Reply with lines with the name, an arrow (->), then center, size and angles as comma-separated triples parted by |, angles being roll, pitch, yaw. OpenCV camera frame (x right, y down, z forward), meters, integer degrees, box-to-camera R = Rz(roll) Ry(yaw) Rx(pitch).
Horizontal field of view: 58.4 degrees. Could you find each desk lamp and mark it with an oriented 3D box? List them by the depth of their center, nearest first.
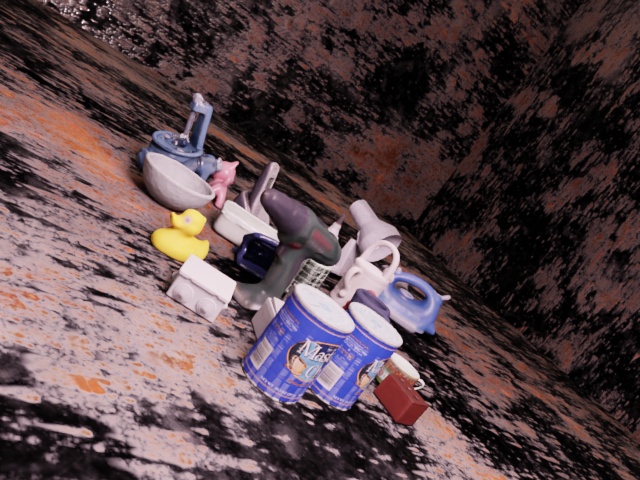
desk lamp -> 0.103, 0.004, 1.641 | 0.202, 0.213, 0.118 | 43, 13, 32

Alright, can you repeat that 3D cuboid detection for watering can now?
watering can -> 0.121, 0.087, 1.403 | 0.101, 0.194, 0.173 | 38, 11, 11

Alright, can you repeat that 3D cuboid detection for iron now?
iron -> 0.236, 0.152, 1.618 | 0.258, 0.141, 0.118 | 35, 11, -8

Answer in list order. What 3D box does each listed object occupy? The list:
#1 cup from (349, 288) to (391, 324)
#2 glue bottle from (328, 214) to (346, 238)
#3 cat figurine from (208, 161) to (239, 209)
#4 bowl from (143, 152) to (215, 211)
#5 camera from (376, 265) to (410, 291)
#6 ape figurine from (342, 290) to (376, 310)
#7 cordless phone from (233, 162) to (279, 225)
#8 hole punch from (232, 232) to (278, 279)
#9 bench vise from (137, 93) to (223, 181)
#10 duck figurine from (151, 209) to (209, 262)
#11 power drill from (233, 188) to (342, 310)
cup -> 0.098, 0.173, 1.234 | 0.092, 0.095, 0.117 | 27, 14, -38
glue bottle -> 0.013, 0.005, 1.468 | 0.037, 0.173, 0.078 | 41, 12, 26
cat figurine -> -0.252, -0.157, 1.479 | 0.067, 0.117, 0.127 | 31, 12, -23
bowl -> -0.312, -0.111, 1.220 | 0.167, 0.074, 0.167 | 35, 11, -7
camera -> 0.192, 0.117, 1.736 | 0.137, 0.100, 0.143 | 32, 12, -22
ape figurine -> 0.096, 0.154, 1.316 | 0.078, 0.092, 0.076 | 31, 12, -24
cordless phone -> -0.142, -0.109, 1.439 | 0.094, 0.185, 0.148 | 38, 11, 8
hole punch -> -0.118, 0.025, 1.203 | 0.109, 0.091, 0.101 | 32, 12, -19
bench vise -> -0.309, -0.237, 1.372 | 0.121, 0.219, 0.208 | 40, 12, 20
duck figurine -> -0.235, -0.012, 1.016 | 0.105, 0.086, 0.077 | 27, 14, -39
power drill -> -0.069, 0.029, 1.028 | 0.231, 0.208, 0.075 | 24, 16, -48
